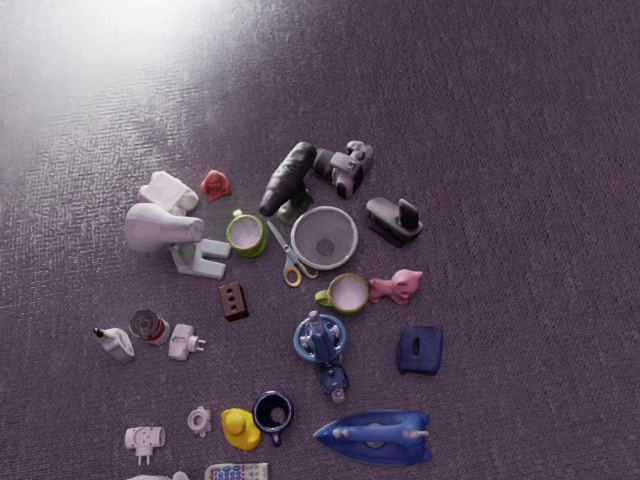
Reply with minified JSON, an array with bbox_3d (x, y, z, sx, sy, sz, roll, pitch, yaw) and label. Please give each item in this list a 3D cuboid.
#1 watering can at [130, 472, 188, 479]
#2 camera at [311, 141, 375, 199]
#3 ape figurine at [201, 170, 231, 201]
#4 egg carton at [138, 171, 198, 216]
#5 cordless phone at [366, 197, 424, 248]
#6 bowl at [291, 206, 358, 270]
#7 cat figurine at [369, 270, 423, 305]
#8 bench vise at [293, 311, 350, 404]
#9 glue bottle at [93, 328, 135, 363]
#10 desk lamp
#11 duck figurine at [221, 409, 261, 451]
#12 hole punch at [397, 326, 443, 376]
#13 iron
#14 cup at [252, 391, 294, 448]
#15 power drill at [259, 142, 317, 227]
[{"bbox_3d":[-0.354,0.528,1.168,0.100,0.194,0.173,39,75,18],"label":"watering can"},{"bbox_3d":[0.054,-0.204,1.499,0.136,0.101,0.143,28,72,14],"label":"camera"},{"bbox_3d":[-0.274,-0.151,1.502,0.077,0.092,0.076,15,69,10],"label":"ape figurine"},{"bbox_3d":[-0.398,-0.112,1.505,0.150,0.069,0.107,32,73,15],"label":"egg carton"},{"bbox_3d":[0.182,-0.072,1.390,0.147,0.185,0.094,33,73,16],"label":"cordless phone"},{"bbox_3d":[0.013,0.005,1.428,0.167,0.075,0.167,-1,67,3],"label":"bowl"},{"bbox_3d":[0.177,0.106,1.353,0.127,0.118,0.067,1,67,4],"label":"cat figurine"},{"bbox_3d":[0.021,0.241,1.251,0.121,0.220,0.207,-34,69,-10],"label":"bench vise"},{"bbox_3d":[-0.478,0.231,1.311,0.037,0.173,0.078,-29,68,-8],"label":"glue bottle"},{"bbox_3d":[-0.337,-0.001,1.377,0.203,0.214,0.118,8,68,7],"label":"desk lamp"},{"bbox_3d":[-0.179,0.415,1.263,0.077,0.086,0.104,-43,71,-13],"label":"duck figurine"},{"bbox_3d":[0.227,0.252,1.304,0.101,0.091,0.109,7,68,7],"label":"hole punch"},{"bbox_3d":[0.109,0.416,1.215,0.258,0.141,0.118,-1,67,3],"label":"iron"},{"bbox_3d":[-0.096,0.398,1.261,0.091,0.095,0.117,-11,67,-1],"label":"cup"},{"bbox_3d":[-0.072,-0.118,1.412,0.075,0.208,0.230,21,70,12],"label":"power drill"}]
